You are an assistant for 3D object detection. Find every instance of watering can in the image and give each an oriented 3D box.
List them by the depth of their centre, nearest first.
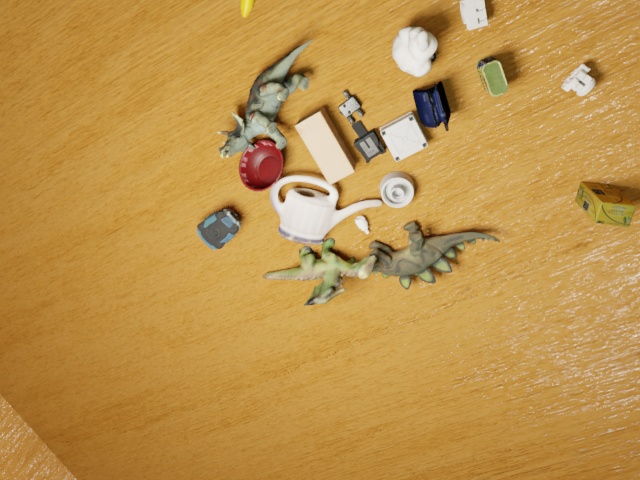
[{"bbox_3d":[0.005,-0.082,1.626,0.347,0.106,0.220,15,115,-5],"label":"watering can"}]

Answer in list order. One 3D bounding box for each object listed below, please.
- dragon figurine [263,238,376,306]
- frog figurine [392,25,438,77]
[{"bbox_3d":[-0.010,0.120,1.642,0.408,0.248,0.120,-21,115,13],"label":"dragon figurine"},{"bbox_3d":[0.256,-0.504,1.382,0.122,0.162,0.135,-14,112,14],"label":"frog figurine"}]
